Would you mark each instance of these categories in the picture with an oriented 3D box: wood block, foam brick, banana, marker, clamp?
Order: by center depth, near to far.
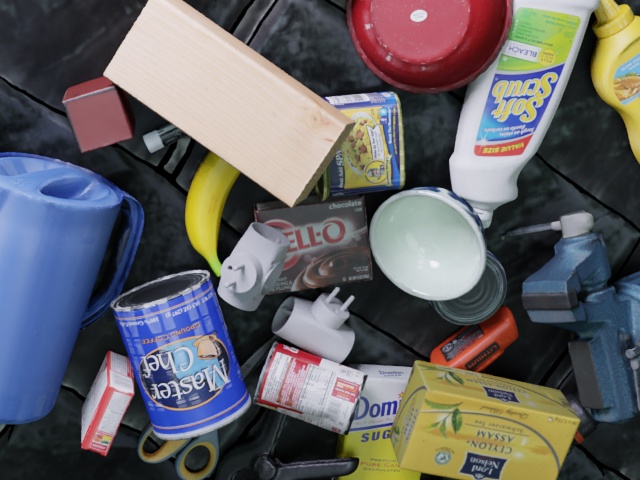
[{"bbox_3d":[-0.079,-0.129,0.975,0.206,0.090,0.091,35,101,2],"label":"wood block"},{"bbox_3d":[-0.206,-0.120,0.998,0.053,0.078,0.051,-17,110,-2],"label":"foam brick"},{"bbox_3d":[-0.115,-0.119,1.043,0.121,0.020,0.020,-25,109,-1],"label":"marker"},{"bbox_3d":[-0.084,-0.065,1.052,0.069,0.037,0.198,25,100,-6],"label":"banana"},{"bbox_3d":[-0.044,0.245,1.138,0.120,0.039,0.171,44,101,17],"label":"clamp"}]

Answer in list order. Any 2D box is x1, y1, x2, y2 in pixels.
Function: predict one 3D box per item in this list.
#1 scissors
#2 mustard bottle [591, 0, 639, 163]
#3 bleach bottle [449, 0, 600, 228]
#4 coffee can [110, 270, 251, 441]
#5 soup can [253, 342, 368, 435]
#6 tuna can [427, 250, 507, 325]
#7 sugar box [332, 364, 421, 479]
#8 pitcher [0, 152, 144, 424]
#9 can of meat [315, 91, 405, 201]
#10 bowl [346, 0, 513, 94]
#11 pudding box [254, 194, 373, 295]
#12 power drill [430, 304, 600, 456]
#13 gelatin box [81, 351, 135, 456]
[{"bbox_3d":[-0.101,0.187,1.140,0.202,0.016,0.096,-33,110,2],"label":"scissors"},{"bbox_3d":[0.329,-0.164,1.077,0.096,0.058,0.191,-36,109,2],"label":"mustard bottle"},{"bbox_3d":[0.194,-0.132,1.065,0.102,0.068,0.251,10,107,-8],"label":"bleach bottle"},{"bbox_3d":[-0.137,0.113,1.057,0.102,0.103,0.140,-17,102,-3],"label":"coffee can"},{"bbox_3d":[-0.009,0.152,1.089,0.102,0.068,0.068,19,104,5],"label":"soup can"},{"bbox_3d":[0.153,0.046,1.127,0.086,0.034,0.086,-2,107,-8],"label":"tuna can"},{"bbox_3d":[0.066,0.225,1.162,0.093,0.048,0.176,4,107,-9],"label":"sugar box"},{"bbox_3d":[-0.271,0.048,1.021,0.149,0.145,0.243,18,107,-1],"label":"pitcher"},{"bbox_3d":[0.037,-0.095,1.054,0.084,0.057,0.102,-6,108,-9],"label":"can of meat"},{"bbox_3d":[0.097,-0.214,0.998,0.162,0.055,0.162,4,106,14],"label":"bowl"},{"bbox_3d":[-0.007,0.001,1.085,0.113,0.039,0.090,-9,108,-6],"label":"pudding box"},{"bbox_3d":[0.223,0.161,1.160,0.184,0.057,0.187,-37,109,4],"label":"power drill"},{"bbox_3d":[-0.214,0.163,1.076,0.030,0.089,0.073,22,102,-17],"label":"gelatin box"}]
